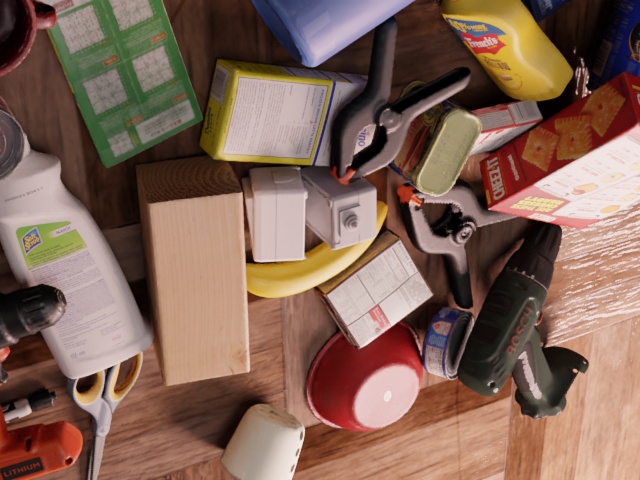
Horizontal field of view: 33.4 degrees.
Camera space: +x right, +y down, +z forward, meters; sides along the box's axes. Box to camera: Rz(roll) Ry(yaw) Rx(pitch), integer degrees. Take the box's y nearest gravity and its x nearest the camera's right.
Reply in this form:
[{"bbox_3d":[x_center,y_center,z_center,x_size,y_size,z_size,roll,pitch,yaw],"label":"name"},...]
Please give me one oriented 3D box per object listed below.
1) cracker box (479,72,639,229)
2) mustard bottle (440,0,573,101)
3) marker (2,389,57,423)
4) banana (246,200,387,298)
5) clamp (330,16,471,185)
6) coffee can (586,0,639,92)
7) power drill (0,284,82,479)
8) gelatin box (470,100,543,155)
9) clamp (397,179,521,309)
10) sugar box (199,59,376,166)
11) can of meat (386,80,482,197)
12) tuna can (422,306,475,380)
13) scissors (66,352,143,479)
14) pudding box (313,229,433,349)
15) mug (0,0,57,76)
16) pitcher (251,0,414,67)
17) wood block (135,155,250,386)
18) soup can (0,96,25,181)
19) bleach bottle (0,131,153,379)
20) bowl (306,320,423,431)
[{"bbox_3d":[0.311,-0.093,1.186,0.163,0.072,0.214,10,152,-36],"label":"cracker box"},{"bbox_3d":[0.178,-0.221,1.096,0.191,0.096,0.058,41,80,-38],"label":"mustard bottle"},{"bbox_3d":[-0.326,0.179,1.080,0.121,0.020,0.020,-19,124,-20],"label":"marker"},{"bbox_3d":[-0.009,0.018,1.160,0.197,0.037,0.069,-21,125,-19],"label":"banana"},{"bbox_3d":[0.074,-0.128,1.068,0.120,0.039,0.172,20,110,-23],"label":"clamp"},{"bbox_3d":[0.371,-0.225,1.201,0.102,0.103,0.140,1,116,-30],"label":"coffee can"},{"bbox_3d":[-0.296,0.137,1.007,0.184,0.057,0.187,-17,115,8],"label":"power drill"},{"bbox_3d":[0.188,-0.123,1.175,0.089,0.030,0.073,-14,167,-22],"label":"gelatin box"},{"bbox_3d":[0.158,-0.006,1.243,0.209,0.036,0.165,19,105,-40],"label":"clamp"},{"bbox_3d":[-0.026,-0.124,1.067,0.175,0.048,0.093,1,116,-34],"label":"sugar box"},{"bbox_3d":[0.115,-0.106,1.132,0.057,0.084,0.102,15,108,-35],"label":"can of meat"},{"bbox_3d":[0.155,0.124,1.292,0.086,0.034,0.086,-36,133,-51],"label":"tuna can"},{"bbox_3d":[-0.244,0.193,1.125,0.096,0.016,0.202,4,116,-51],"label":"scissors"},{"bbox_3d":[0.061,0.057,1.214,0.113,0.039,0.090,-37,116,-10],"label":"pudding box"},{"bbox_3d":[-0.273,-0.186,0.865,0.117,0.082,0.093,-7,119,-26],"label":"mug"},{"bbox_3d":[0.047,-0.279,0.981,0.243,0.149,0.145,-37,143,-3],"label":"pitcher"},{"bbox_3d":[-0.125,0.030,1.059,0.090,0.090,0.206,-9,121,-14],"label":"wood block"},{"bbox_3d":[-0.292,-0.096,0.892,0.068,0.102,0.068,-14,122,-23],"label":"soup can"},{"bbox_3d":[-0.242,0.009,1.007,0.102,0.068,0.251,-24,123,-16],"label":"bleach bottle"},{"bbox_3d":[0.066,0.173,1.279,0.161,0.055,0.162,-14,123,-23],"label":"bowl"}]
